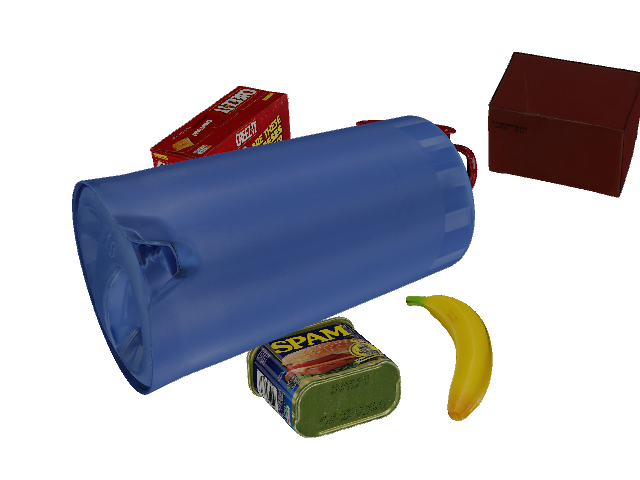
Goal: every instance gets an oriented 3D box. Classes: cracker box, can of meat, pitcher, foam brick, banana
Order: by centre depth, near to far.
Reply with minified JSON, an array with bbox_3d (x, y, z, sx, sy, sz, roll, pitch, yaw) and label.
[{"bbox_3d":[0.139,-0.067,0.607,0.078,0.051,0.053,15,-38,21],"label":"foam brick"},{"bbox_3d":[-0.031,-0.001,0.692,0.242,0.145,0.149,-17,40,-24],"label":"pitcher"},{"bbox_3d":[0.003,0.111,0.866,0.101,0.057,0.084,-13,26,-25],"label":"can of meat"},{"bbox_3d":[0.145,0.113,1.113,0.069,0.037,0.198,-24,33,5],"label":"banana"},{"bbox_3d":[-0.095,-0.031,1.120,0.072,0.214,0.164,13,36,26],"label":"cracker box"}]

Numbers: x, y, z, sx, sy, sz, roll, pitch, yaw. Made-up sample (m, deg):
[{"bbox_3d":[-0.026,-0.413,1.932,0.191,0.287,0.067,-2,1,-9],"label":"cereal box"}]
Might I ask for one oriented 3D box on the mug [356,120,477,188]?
[{"bbox_3d":[0.088,-0.065,0.992,0.117,0.081,0.093,8,13,19],"label":"mug"}]
